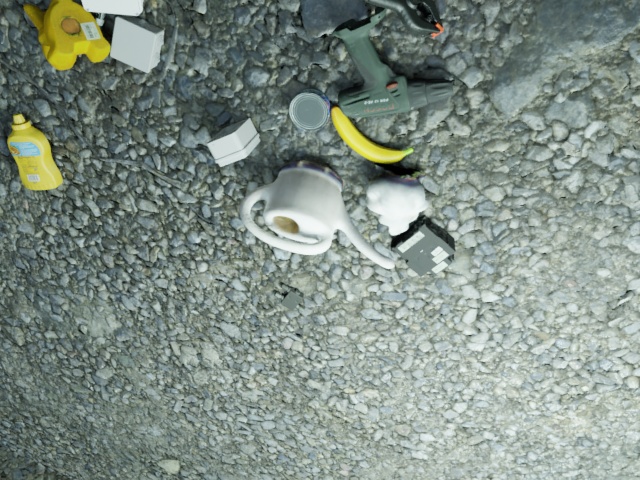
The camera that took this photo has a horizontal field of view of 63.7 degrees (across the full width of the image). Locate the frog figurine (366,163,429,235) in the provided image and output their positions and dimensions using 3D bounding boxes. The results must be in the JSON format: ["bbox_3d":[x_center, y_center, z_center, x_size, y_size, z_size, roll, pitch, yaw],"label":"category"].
[{"bbox_3d":[0.166,-0.078,1.134,0.137,0.125,0.157,2,112,-12],"label":"frog figurine"}]

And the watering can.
[{"bbox_3d":[0.003,-0.057,1.124,0.347,0.230,0.101,15,144,-1],"label":"watering can"}]
